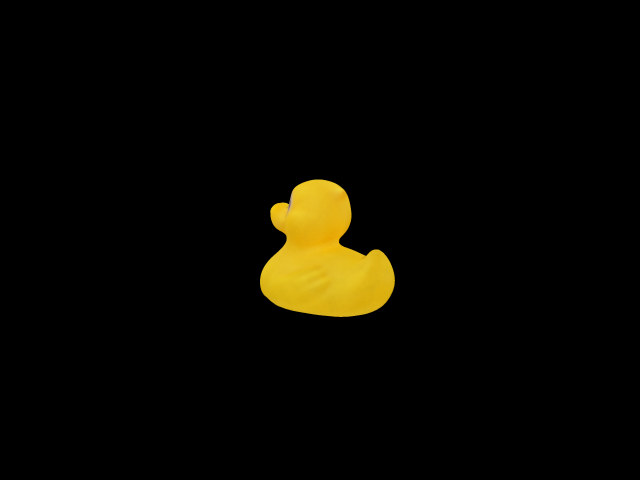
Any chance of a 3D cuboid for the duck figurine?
[{"bbox_3d":[0.004,0.001,0.400,0.104,0.086,0.078,11,17,38],"label":"duck figurine"}]
